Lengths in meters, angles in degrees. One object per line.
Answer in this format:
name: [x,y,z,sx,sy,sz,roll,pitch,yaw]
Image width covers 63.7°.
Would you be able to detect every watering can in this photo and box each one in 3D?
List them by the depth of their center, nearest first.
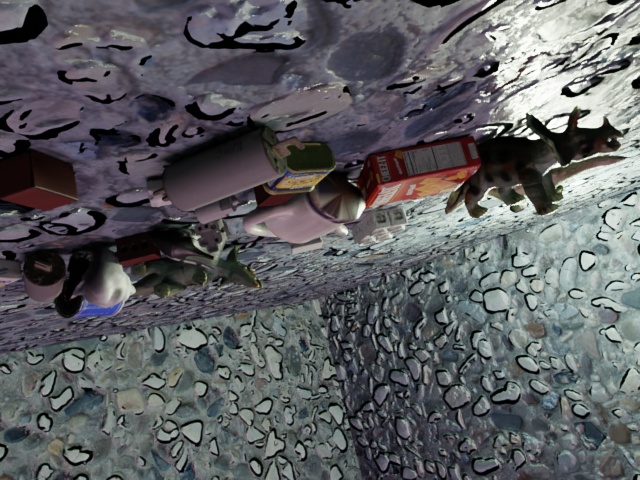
watering can: [0.003,-0.055,1.089,0.222,0.105,0.348,-25,-17,40]

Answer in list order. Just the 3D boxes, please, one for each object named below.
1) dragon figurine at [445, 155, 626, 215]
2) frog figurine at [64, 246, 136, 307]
dragon figurine: [0.488,-0.141,1.202,0.407,0.123,0.243,-20,-9,28]
frog figurine: [-0.453,0.087,1.114,0.157,0.122,0.140,32,16,-49]
